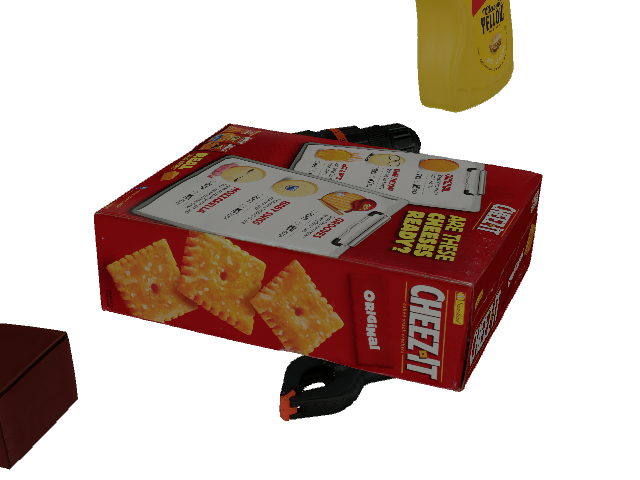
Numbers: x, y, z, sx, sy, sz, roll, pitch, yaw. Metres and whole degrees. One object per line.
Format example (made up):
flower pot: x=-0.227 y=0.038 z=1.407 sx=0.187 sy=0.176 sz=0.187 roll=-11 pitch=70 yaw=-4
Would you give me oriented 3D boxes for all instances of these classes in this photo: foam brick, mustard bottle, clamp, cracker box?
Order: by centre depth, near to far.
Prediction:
cracker box: x=0.004 y=0.001 z=0.619 sx=0.214 sy=0.072 sz=0.164 roll=11 pitch=27 yaw=20
foam brick: x=-0.196 y=0.094 z=0.666 sx=0.053 sy=0.051 sz=0.078 roll=7 pitch=29 yaw=21
mustard bottle: x=0.104 y=-0.198 z=0.782 sx=0.058 sy=0.191 sz=0.096 roll=18 pitch=40 yaw=35
clamp: x=0.015 y=0.128 z=1.103 sx=0.171 sy=0.039 sz=0.120 roll=-20 pitch=33 yaw=-33

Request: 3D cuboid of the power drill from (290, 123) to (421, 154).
power drill: x=-0.002 y=-0.009 z=0.923 sx=0.184 sy=0.188 sz=0.057 roll=-12 pitch=34 yaw=-20
